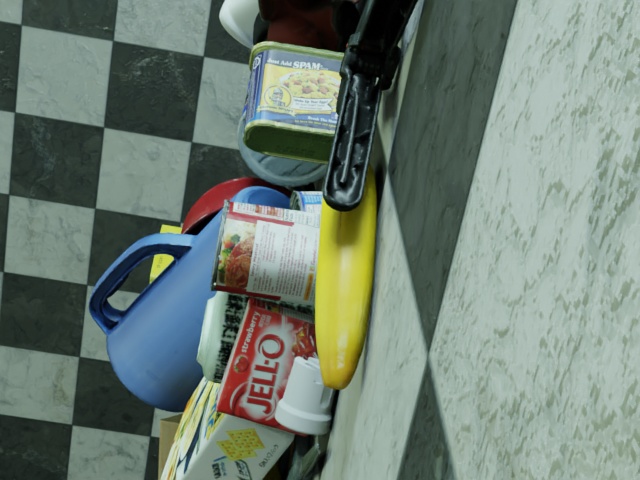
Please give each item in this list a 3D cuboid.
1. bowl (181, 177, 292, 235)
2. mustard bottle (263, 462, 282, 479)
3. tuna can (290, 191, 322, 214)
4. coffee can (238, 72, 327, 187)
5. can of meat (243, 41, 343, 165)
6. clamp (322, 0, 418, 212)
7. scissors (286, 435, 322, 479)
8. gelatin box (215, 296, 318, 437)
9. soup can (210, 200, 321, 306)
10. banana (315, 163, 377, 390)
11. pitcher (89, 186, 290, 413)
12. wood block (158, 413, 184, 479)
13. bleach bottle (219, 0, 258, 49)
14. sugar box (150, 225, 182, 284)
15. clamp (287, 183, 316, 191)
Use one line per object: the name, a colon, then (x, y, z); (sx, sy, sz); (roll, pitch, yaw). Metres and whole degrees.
bowl: (-0.084, -0.019, 1.149); (0.162, 0.162, 0.055); (106, 150, -55)
mustard bottle: (-0.069, 0.254, 1.104); (0.191, 0.058, 0.096); (-156, 76, -86)
tuna can: (-0.006, 0.001, 0.906); (0.086, 0.033, 0.086); (180, 90, -81)
coffee can: (-0.027, -0.130, 1.088); (0.140, 0.102, 0.103); (-88, 8, -61)
can of meat: (-0.015, -0.118, 0.929); (0.057, 0.102, 0.084); (110, 166, -63)
clamp: (0.031, -0.108, 0.712); (0.210, 0.036, 0.164); (-99, 26, -80)
scissors: (-0.012, 0.167, 0.854); (0.202, 0.016, 0.096); (106, 172, -54)
gelatin box: (-0.031, 0.095, 0.797); (0.030, 0.073, 0.089); (-101, 30, -76)
soup can: (-0.025, 0.012, 0.783); (0.068, 0.102, 0.068); (-172, 91, -86)
banana: (0.019, 0.004, 0.696); (0.197, 0.037, 0.069); (-85, -8, -48)
pitcher: (-0.113, 0.054, 1.082); (0.243, 0.148, 0.145); (-47, 62, 32)
wood block: (-0.131, 0.311, 1.251); (0.090, 0.090, 0.206); (-1, -85, -63)
bleach bottle: (-0.009, -0.271, 1.029); (0.251, 0.068, 0.102); (-20, 38, 61)
sugar box: (-0.105, 0.039, 1.239); (0.093, 0.176, 0.048); (-87, 5, -47)
clamp: (-0.032, -0.085, 1.220); (0.120, 0.039, 0.171); (-97, -7, -51)
